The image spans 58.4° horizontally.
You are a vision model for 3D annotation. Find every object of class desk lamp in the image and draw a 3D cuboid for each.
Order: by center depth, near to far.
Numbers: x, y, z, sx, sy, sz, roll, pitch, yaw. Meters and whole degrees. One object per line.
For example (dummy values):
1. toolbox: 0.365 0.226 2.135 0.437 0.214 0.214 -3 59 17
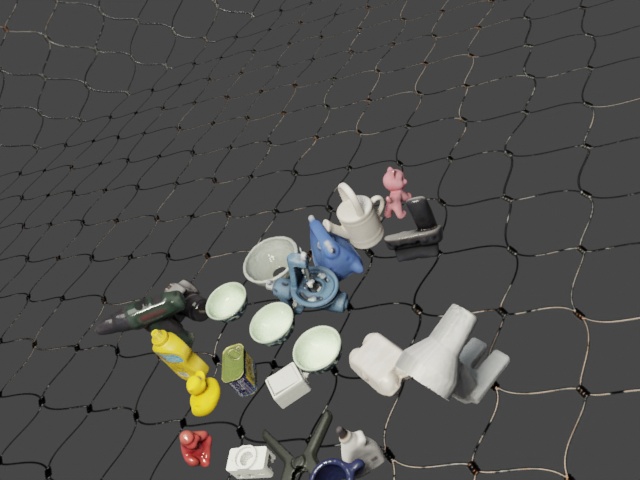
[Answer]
1. desk lamp: 0.260 0.235 1.127 0.203 0.214 0.117 -46 45 -17

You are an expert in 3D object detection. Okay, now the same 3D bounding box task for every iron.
1. iron: 0.014 0.005 1.535 0.118 0.142 0.257 -31 42 -2

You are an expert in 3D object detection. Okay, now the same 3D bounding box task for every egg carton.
1. egg carton: 0.136 0.274 1.264 0.107 0.070 0.149 -44 44 -15

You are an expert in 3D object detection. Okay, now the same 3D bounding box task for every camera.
1. camera: -0.382 0.187 1.605 0.136 0.101 0.143 18 60 39

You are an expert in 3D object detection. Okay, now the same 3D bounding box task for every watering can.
1. watering can: 0.091 -0.068 1.525 0.100 0.195 0.173 23 63 41

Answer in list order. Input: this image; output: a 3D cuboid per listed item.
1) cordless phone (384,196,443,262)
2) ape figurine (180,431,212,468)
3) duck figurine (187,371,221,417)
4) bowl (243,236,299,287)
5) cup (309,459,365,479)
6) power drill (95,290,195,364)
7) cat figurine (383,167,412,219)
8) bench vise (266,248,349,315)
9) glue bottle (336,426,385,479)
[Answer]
1. cordless phone: 0.224 -0.039 1.432 0.147 0.186 0.094 -14 44 17
2. ape figurine: -0.286 0.462 1.293 0.075 0.092 0.078 22 62 41
3. duck figurine: -0.293 0.369 1.392 0.077 0.086 0.104 -11 45 20
4. bowl: -0.125 0.073 1.595 0.167 0.075 0.167 -15 44 15
5. cup: 0.045 0.473 1.102 0.118 0.095 0.091 -34 42 -6
6. power drill: -0.437 0.233 1.510 0.229 0.209 0.075 -30 42 -1
7. cat figurine: 0.205 -0.141 1.591 0.067 0.118 0.128 -1 49 28
8. bench vise: -0.054 0.111 1.411 0.207 0.220 0.121 -14 44 17
9. glue bottle: 0.067 0.399 1.102 0.078 0.174 0.037 -31 42 -2
